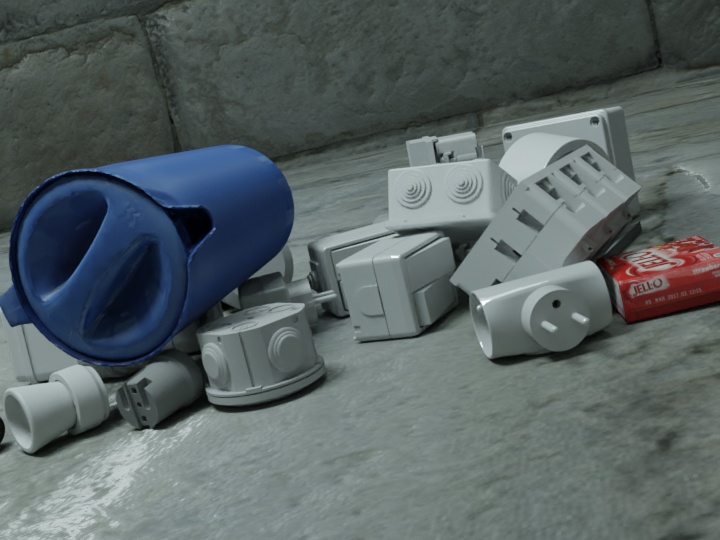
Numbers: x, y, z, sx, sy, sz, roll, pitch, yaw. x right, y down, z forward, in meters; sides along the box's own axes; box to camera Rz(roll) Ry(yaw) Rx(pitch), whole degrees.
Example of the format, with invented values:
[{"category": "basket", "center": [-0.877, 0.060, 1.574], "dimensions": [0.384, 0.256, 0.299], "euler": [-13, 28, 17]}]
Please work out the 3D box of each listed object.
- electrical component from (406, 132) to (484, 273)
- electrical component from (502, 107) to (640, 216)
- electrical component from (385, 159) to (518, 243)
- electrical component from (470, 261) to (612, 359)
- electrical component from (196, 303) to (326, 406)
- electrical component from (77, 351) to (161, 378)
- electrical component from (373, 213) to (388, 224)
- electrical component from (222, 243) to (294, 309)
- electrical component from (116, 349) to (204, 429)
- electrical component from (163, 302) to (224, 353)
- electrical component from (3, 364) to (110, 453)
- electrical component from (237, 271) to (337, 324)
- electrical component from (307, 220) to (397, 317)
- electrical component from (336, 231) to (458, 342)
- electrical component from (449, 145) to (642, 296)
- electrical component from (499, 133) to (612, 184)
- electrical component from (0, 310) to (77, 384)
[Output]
[{"category": "electrical component", "center": [0.082, -0.057, 0.945], "dimensions": [0.063, 0.121, 0.078], "euler": [-10, 10, 3]}, {"category": "electrical component", "center": [0.202, -0.094, 1.031], "dimensions": [0.109, 0.108, 0.056], "euler": [-6, 9, 35]}, {"category": "electrical component", "center": [0.075, -0.053, 0.847], "dimensions": [0.100, 0.048, 0.100], "euler": [-4, -9, 22]}, {"category": "electrical component", "center": [0.114, 0.027, 0.645], "dimensions": [0.077, 0.044, 0.079], "euler": [-14, 10, -7]}, {"category": "electrical component", "center": [-0.066, 0.055, 0.710], "dimensions": [0.080, 0.051, 0.080], "euler": [-13, 10, 2]}, {"category": "electrical component", "center": [-0.190, 0.065, 0.855], "dimensions": [0.078, 0.040, 0.040], "euler": [-6, 12, 35]}, {"category": "electrical component", "center": [0.037, -0.033, 1.103], "dimensions": [0.079, 0.043, 0.077], "euler": [-21, 12, -34]}, {"category": "electrical component", "center": [-0.107, -0.002, 1.016], "dimensions": [0.080, 0.080, 0.051], "euler": [-17, 5, -21]}, {"category": "electrical component", "center": [-0.132, 0.079, 0.705], "dimensions": [0.040, 0.040, 0.046], "euler": [-7, 17, 32]}, {"category": "electrical component", "center": [-0.157, 0.039, 0.918], "dimensions": [0.059, 0.053, 0.095], "euler": [-12, 10, 6]}, {"category": "electrical component", "center": [-0.200, 0.090, 0.711], "dimensions": [0.055, 0.045, 0.045], "euler": [-20, 12, -38]}, {"category": "electrical component", "center": [-0.056, 0.029, 0.861], "dimensions": [0.076, 0.047, 0.083], "euler": [-14, 10, -5]}, {"category": "electrical component", "center": [0.000, 0.000, 0.906], "dimensions": [0.096, 0.061, 0.061], "euler": [-16, 10, -15]}, {"category": "electrical component", "center": [0.036, 0.009, 0.806], "dimensions": [0.061, 0.061, 0.096], "euler": [-8, 11, 30]}, {"category": "electrical component", "center": [0.139, -0.024, 0.762], "dimensions": [0.089, 0.062, 0.150], "euler": [-57, -14, 29]}, {"category": "electrical component", "center": [0.171, -0.061, 0.902], "dimensions": [0.108, 0.108, 0.060], "euler": [-20, 18, -34]}, {"category": "electrical component", "center": [-0.262, 0.048, 0.943], "dimensions": [0.057, 0.078, 0.113], "euler": [-9, 10, 6]}]
